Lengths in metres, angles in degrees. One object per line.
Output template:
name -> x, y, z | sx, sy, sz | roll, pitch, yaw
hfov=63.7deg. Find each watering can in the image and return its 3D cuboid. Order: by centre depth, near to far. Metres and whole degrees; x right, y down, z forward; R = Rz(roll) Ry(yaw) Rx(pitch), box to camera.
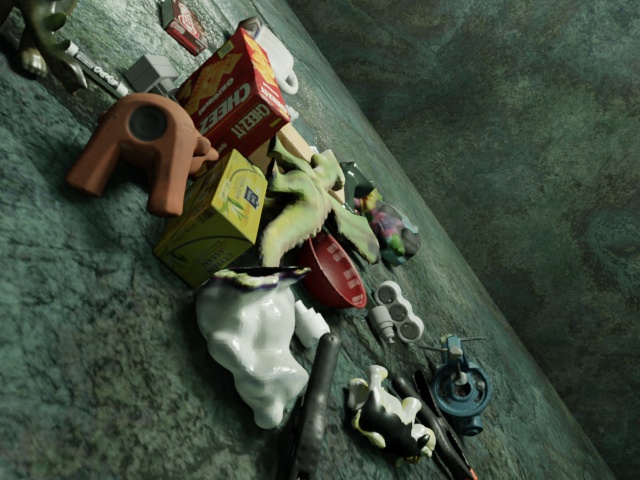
watering can -> -0.146, -0.523, 1.435 | 0.103, 0.356, 0.221 | -36, -56, 19

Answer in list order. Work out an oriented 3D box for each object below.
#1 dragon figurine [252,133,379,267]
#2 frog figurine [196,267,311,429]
dragon figurine -> 0.002, -0.041, 0.811 | 0.241, 0.120, 0.420 | 25, 32, -22
frog figurine -> -0.070, 0.111, 0.550 | 0.122, 0.159, 0.138 | 2, 2, 9
